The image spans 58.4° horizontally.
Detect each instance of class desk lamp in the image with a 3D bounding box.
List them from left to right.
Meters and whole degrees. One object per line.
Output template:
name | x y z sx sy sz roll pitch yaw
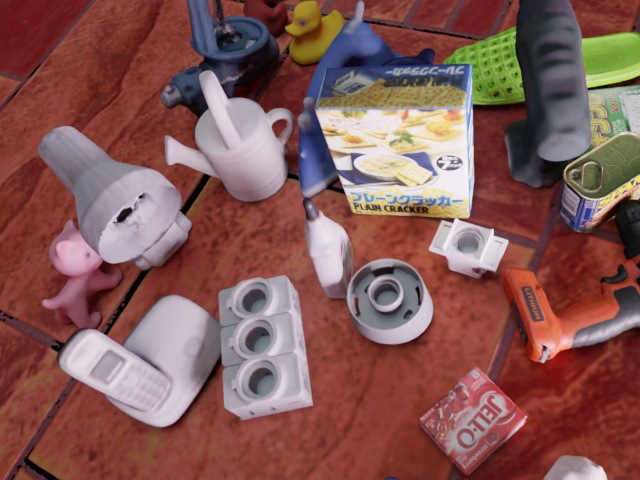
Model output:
desk lamp | -0.258 -0.044 0.742 0.202 0.214 0.118 37 76 29

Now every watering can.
watering can | -0.123 -0.139 0.770 0.173 0.194 0.100 -39 59 -8

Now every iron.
iron | 0.021 -0.197 0.795 0.118 0.142 0.258 18 68 24

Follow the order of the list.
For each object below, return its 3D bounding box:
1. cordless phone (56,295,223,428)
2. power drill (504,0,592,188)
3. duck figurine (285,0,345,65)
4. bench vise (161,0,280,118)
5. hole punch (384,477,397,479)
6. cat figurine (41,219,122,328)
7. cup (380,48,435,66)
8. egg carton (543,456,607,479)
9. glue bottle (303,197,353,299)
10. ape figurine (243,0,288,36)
cordless phone | -0.198 0.121 0.650 0.094 0.185 0.148 21 69 25
power drill | 0.262 -0.171 0.675 0.075 0.209 0.229 -6 60 12
duck figurine | -0.010 -0.344 0.919 0.104 0.086 0.077 -35 58 -5
bench vise | -0.156 -0.288 0.848 0.121 0.220 0.207 16 67 23
hole punch | 0.065 0.288 0.540 0.101 0.091 0.108 -37 59 -7
cat figurine | -0.331 0.043 0.770 0.067 0.118 0.128 8 64 19
cup | 0.126 -0.199 0.796 0.091 0.095 0.118 28 72 27
egg carton | 0.227 0.279 0.514 0.107 0.069 0.150 36 76 29
glue bottle | 0.006 0.002 0.668 0.037 0.173 0.078 -5 60 13
ape figurine | -0.101 -0.393 0.967 0.077 0.092 0.076 27 71 27
